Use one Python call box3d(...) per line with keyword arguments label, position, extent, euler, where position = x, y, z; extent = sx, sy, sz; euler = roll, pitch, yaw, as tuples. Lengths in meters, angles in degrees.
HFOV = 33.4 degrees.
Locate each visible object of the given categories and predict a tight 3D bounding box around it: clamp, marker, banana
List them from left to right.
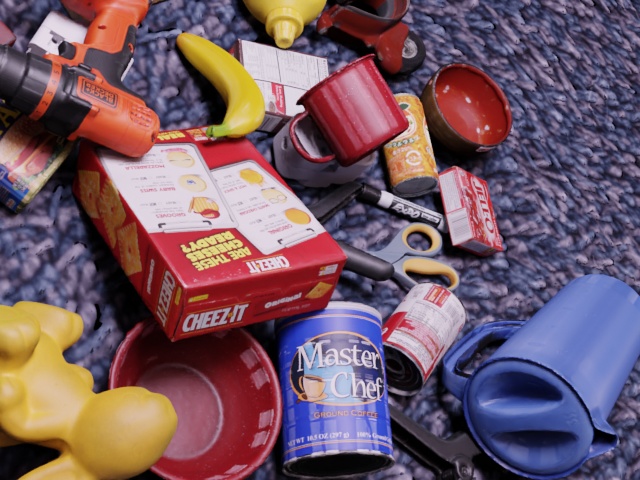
box3d(label="banana", position=(-0.094, -0.154, 1.058), extent=(0.069, 0.037, 0.198), euler=(18, 27, -29))
box3d(label="clamp", position=(-0.007, 0.001, 1.072), extent=(0.171, 0.039, 0.120), euler=(-13, 55, -28))
box3d(label="marker", position=(0.091, -0.036, 1.170), extent=(0.121, 0.020, 0.020), euler=(21, 57, -21))
box3d(label="clamp", position=(0.126, 0.223, 1.049), extent=(0.209, 0.036, 0.164), euler=(-1, 66, -34))

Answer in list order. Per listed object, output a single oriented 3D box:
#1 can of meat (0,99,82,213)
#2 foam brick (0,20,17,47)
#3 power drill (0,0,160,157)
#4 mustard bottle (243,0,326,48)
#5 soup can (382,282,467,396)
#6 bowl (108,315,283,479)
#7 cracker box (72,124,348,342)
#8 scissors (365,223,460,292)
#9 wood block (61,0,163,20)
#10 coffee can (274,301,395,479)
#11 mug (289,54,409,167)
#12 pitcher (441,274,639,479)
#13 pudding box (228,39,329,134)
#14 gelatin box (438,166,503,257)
box3d(label="can of meat", position=(-0.272, -0.085, 0.953), extent=(0.084, 0.058, 0.102), euler=(39, 53, -12))
box3d(label="foam brick", position=(-0.316, -0.168, 0.954), extent=(0.051, 0.078, 0.052), euler=(47, 52, -4))
box3d(label="power drill", position=(-0.223, -0.175, 0.940), extent=(0.184, 0.057, 0.187), euler=(25, 48, -31))
box3d(label="mustard bottle", position=(-0.039, -0.290, 1.181), extent=(0.096, 0.058, 0.191), euler=(7, 57, -11))
box3d(label="soup can", position=(0.097, 0.098, 1.075), extent=(0.068, 0.069, 0.102), euler=(45, 52, -4))
box3d(label="bowl", position=(-0.115, 0.143, 0.933), extent=(0.161, 0.055, 0.162), euler=(13, 60, -25))
box3d(label="cracker box", position=(-0.104, -0.014, 0.958), extent=(0.163, 0.072, 0.214), euler=(-10, 45, -34))
box3d(label="scissors", position=(0.058, 0.008, 1.131), extent=(0.201, 0.016, 0.096), euler=(17, 53, -17))
box3d(label="wood block", position=(-0.175, -0.306, 1.101), extent=(0.205, 0.091, 0.090), euler=(-29, 82, -37))
box3d(label="coffee can", position=(0.012, 0.140, 0.981), extent=(0.102, 0.103, 0.140), euler=(9, 62, -27))
box3d(label="mug", position=(0.026, -0.120, 1.060), extent=(0.117, 0.093, 0.081), euler=(-31, 90, -7))
box3d(label="pitcher", position=(0.246, 0.125, 1.106), extent=(0.149, 0.145, 0.242), euler=(55, 39, 0))
box3d(label="pudding box", position=(-0.042, -0.160, 1.141), extent=(0.113, 0.039, 0.090), euler=(8, 61, -30))
box3d(label="gelatin box", position=(0.168, -0.031, 1.191), extent=(0.073, 0.030, 0.089), euler=(19, 55, -52))
